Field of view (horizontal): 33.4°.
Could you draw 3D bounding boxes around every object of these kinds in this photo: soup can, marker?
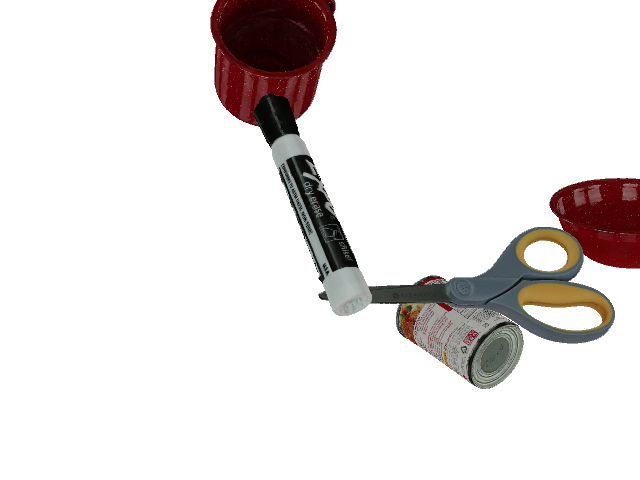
[{"bbox_3d":[0.128,0.083,0.982,0.068,0.068,0.102,0,23,-40],"label":"soup can"},{"bbox_3d":[-0.006,-0.020,0.503,0.020,0.121,0.020,-18,-27,-10],"label":"marker"}]

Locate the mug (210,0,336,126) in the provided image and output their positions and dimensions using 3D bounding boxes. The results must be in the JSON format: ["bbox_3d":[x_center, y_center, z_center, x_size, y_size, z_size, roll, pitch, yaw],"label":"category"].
[{"bbox_3d":[-0.032,-0.148,0.821,0.093,0.117,0.081,39,-25,11],"label":"mug"}]

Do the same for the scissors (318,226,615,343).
[{"bbox_3d":[0.101,0.020,0.718,0.201,0.096,0.016,12,-36,-6],"label":"scissors"}]

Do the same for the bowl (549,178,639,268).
[{"bbox_3d":[0.320,-0.014,1.110,0.162,0.055,0.162,-3,23,1],"label":"bowl"}]
